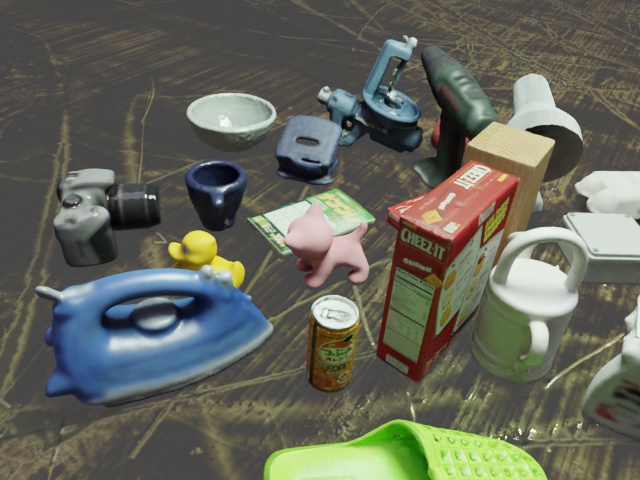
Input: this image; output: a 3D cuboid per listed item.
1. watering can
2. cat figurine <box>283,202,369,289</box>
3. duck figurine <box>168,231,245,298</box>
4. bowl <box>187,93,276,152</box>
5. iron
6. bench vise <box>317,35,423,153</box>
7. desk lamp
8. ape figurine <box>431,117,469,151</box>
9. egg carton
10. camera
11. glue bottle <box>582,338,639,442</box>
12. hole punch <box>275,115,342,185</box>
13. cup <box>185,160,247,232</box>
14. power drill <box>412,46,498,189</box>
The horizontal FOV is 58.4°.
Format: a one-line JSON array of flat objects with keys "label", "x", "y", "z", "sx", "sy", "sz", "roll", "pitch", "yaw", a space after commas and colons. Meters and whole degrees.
[{"label": "watering can", "x": 0.241, "y": 0.060, "z": 0.667, "sx": 0.101, "sy": 0.194, "sz": 0.172, "roll": -6, "pitch": 38, "yaw": -13}, {"label": "cat figurine", "x": 0.007, "y": 0.003, "z": 0.784, "sx": 0.128, "sy": 0.118, "sz": 0.067, "roll": -8, "pitch": 38, "yaw": -15}, {"label": "duck figurine", "x": -0.153, "y": 0.028, "z": 0.761, "sx": 0.104, "sy": 0.086, "sz": 0.077, "roll": 4, "pitch": 37, "yaw": 1}, {"label": "bowl", "x": -0.167, "y": -0.214, "z": 1.091, "sx": 0.167, "sy": 0.075, "sz": 0.167, "roll": 3, "pitch": 37, "yaw": -2}, {"label": "iron", "x": -0.176, "y": 0.083, "z": 0.640, "sx": 0.259, "sy": 0.141, "sz": 0.118, "roll": -11, "pitch": 40, "yaw": -20}, {"label": "bench vise", "x": 0.100, "y": -0.273, "z": 1.074, "sx": 0.207, "sy": 0.220, "sz": 0.121, "roll": 1, "pitch": 37, "yaw": -4}, {"label": "desk lamp", "x": 0.332, "y": -0.146, "z": 0.933, "sx": 0.118, "sy": 0.214, "sz": 0.203, "roll": 6, "pitch": 37, "yaw": 3}, {"label": "ape figurine", "x": 0.259, "y": -0.224, "z": 1.131, "sx": 0.076, "sy": 0.092, "sz": 0.077, "roll": -4, "pitch": 38, "yaw": -11}, {"label": "egg carton", "x": 0.514, "y": -0.066, "z": 0.965, "sx": 0.150, "sy": 0.069, "sz": 0.107, "roll": -1, "pitch": 37, "yaw": -6}, {"label": "camera", "x": -0.303, "y": -0.046, "z": 0.831, "sx": 0.137, "sy": 0.101, "sz": 0.143, "roll": -5, "pitch": 38, "yaw": -12}, {"label": "glue bottle", "x": 0.337, "y": 0.136, "z": 0.593, "sx": 0.078, "sy": 0.173, "sz": 0.037, "roll": 20, "pitch": 40, "yaw": 20}, {"label": "hole punch", "x": -0.019, "y": -0.161, "z": 1.021, "sx": 0.108, "sy": 0.091, "sz": 0.101, "roll": 12, "pitch": 38, "yaw": 11}, {"label": "cup", "x": -0.153, "y": -0.053, "z": 0.861, "sx": 0.092, "sy": 0.095, "sz": 0.117, "roll": -4, "pitch": 38, "yaw": -11}, {"label": "power drill", "x": 0.222, "y": -0.204, "z": 1.004, "sx": 0.076, "sy": 0.208, "sz": 0.229, "roll": -9, "pitch": 39, "yaw": -17}]
